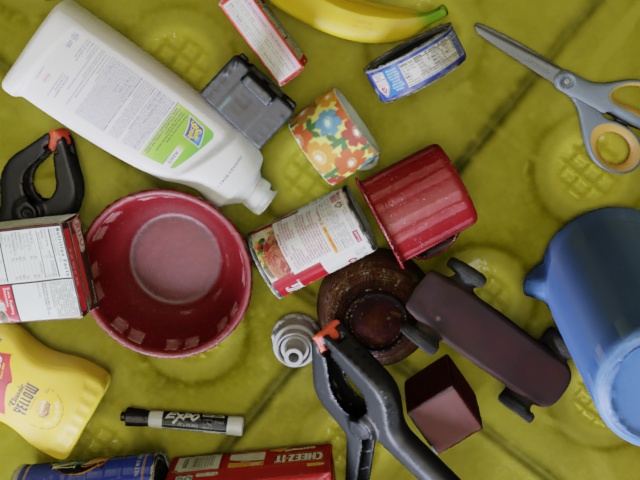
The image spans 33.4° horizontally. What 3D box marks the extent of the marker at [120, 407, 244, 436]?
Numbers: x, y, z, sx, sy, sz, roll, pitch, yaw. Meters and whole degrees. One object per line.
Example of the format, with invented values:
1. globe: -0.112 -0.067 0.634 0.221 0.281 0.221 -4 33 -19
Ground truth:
1. marker: -0.136 0.178 1.049 0.121 0.020 0.020 5 104 1

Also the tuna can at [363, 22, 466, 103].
1. tuna can: 0.083 -0.153 0.925 0.086 0.086 0.034 -28 103 8

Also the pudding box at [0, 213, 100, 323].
1. pudding box: -0.262 0.027 0.962 0.114 0.039 0.090 -5 103 16

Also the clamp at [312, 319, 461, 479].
1. clamp: 0.056 0.170 0.975 0.165 0.036 0.210 1 119 45

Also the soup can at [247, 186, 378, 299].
1. soup can: -0.006 0.001 0.976 0.102 0.068 0.068 -27 102 7

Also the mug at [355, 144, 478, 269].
1. mug: 0.092 -0.026 0.962 0.081 0.093 0.117 -28 132 3

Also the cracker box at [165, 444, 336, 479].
1. cracker box: -0.056 0.317 1.054 0.164 0.072 0.214 -6 104 4

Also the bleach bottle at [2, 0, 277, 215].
1. bleach bottle: -0.151 -0.102 0.959 0.250 0.068 0.103 37 104 -10

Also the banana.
1. banana: 0.008 -0.211 0.924 0.197 0.037 0.070 16 135 -10

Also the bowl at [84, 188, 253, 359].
1. bowl: -0.139 0.026 0.991 0.162 0.055 0.162 1 105 4

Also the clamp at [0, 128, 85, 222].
1. clamp: -0.259 -0.018 0.994 0.120 0.039 0.172 30 107 -6

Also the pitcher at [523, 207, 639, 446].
1. pitcher: 0.275 0.069 0.893 0.145 0.242 0.149 40 108 -10

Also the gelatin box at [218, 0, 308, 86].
1. gelatin box: -0.049 -0.180 0.929 0.030 0.073 0.089 -36 100 9

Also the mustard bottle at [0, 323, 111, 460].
1. mustard bottle: -0.305 0.126 1.022 0.191 0.058 0.096 29 106 -5

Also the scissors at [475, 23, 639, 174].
1. scissors: 0.223 -0.123 0.964 0.201 0.016 0.096 15 104 -2

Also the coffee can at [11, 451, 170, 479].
1. coffee can: -0.218 0.262 1.030 0.140 0.103 0.103 -6 104 3

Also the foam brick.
1. foam brick: 0.115 0.154 1.005 0.053 0.078 0.051 -34 101 12
